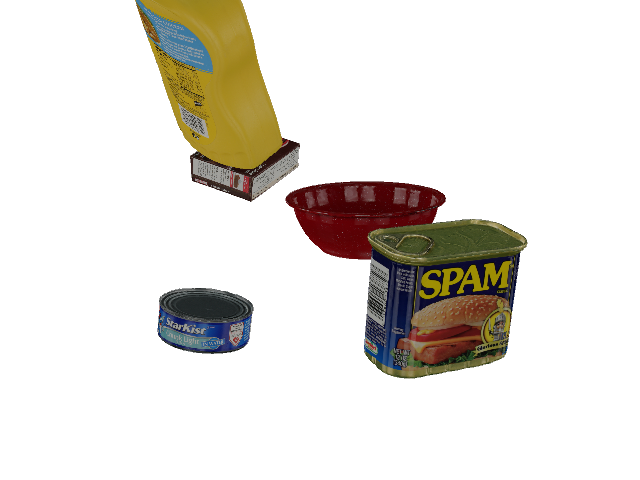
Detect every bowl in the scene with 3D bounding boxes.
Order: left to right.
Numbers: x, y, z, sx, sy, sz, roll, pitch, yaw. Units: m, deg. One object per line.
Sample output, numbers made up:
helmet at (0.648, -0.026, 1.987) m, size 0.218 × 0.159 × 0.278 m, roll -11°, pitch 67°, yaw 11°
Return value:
bowl at (0.046, -0.019, 1.077) m, size 0.162 × 0.055 × 0.162 m, roll -1°, pitch 14°, yaw 0°

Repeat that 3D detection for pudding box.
pudding box at (-0.090, -0.096, 1.293) m, size 0.090 × 0.039 × 0.113 m, roll 19°, pitch 37°, yaw 23°

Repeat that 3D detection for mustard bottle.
mustard bottle at (-0.084, -0.141, 0.736) m, size 0.058 × 0.191 × 0.096 m, roll -38°, pitch 52°, yaw -20°

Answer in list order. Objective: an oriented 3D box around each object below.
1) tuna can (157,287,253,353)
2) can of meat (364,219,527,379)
tuna can at (-0.105, 0.073, 0.971) m, size 0.086 × 0.034 × 0.086 m, roll 7°, pitch 15°, yaw -2°
can of meat at (0.079, 0.037, 0.694) m, size 0.101 × 0.084 × 0.058 m, roll -6°, pitch 22°, yaw -27°
